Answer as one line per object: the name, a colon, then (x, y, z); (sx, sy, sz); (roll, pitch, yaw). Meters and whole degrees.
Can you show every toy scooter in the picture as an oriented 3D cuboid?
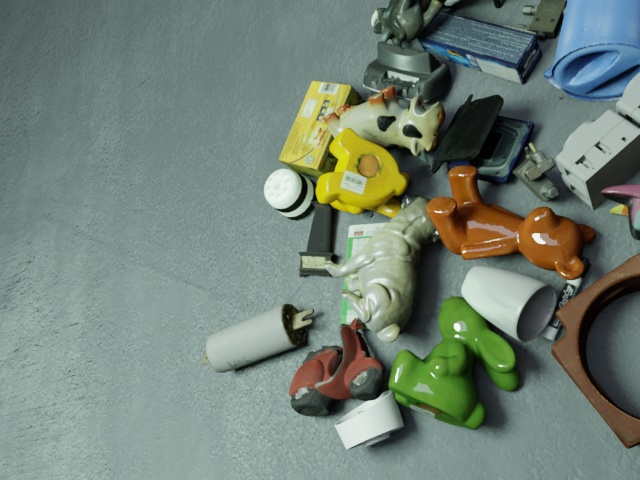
toy scooter: (0.026, 0.194, 0.840); (0.184, 0.075, 0.135); (-28, 43, 36)

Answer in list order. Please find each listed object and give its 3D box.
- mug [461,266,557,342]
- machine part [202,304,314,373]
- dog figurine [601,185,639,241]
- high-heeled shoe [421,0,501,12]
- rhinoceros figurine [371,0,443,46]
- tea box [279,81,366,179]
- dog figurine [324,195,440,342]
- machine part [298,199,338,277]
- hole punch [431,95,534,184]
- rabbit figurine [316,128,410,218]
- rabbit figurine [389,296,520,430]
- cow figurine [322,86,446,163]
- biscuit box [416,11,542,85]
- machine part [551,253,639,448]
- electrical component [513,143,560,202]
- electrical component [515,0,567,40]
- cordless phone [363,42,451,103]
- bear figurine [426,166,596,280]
mug: (0.255, 0.075, 0.724); (0.107, 0.109, 0.080); (32, 114, 46)
machine part: (-0.113, 0.173, 0.937); (0.243, 0.079, 0.079); (-24, 62, 22)
dog figurine: (0.466, -0.080, 0.651); (0.219, 0.108, 0.191); (-6, 70, 33)
high-heeled shoe: (0.211, -0.458, 0.921); (0.249, 0.145, 0.086); (27, 88, 34)
rhinoceros figurine: (0.145, -0.389, 0.940); (0.190, 0.073, 0.112); (-102, 35, -63)
tea box: (0.006, -0.203, 1.005); (0.098, 0.068, 0.169); (21, 86, 36)
dog figurine: (0.126, 0.038, 0.798); (0.190, 0.121, 0.172); (-39, 62, 8)
machine part: (-0.002, -0.003, 0.955); (0.084, 0.039, 0.139); (-5, 76, 40)
hole punch: (0.252, -0.152, 0.832); (0.142, 0.092, 0.116); (-66, 22, -2)
rabbit figurine: (0.070, -0.094, 0.887); (0.162, 0.173, 0.122); (10, 75, -11)
rabbit figurine: (0.189, 0.156, 0.735); (0.159, 0.121, 0.170); (13, 65, 31)
cow figurine: (0.114, -0.183, 0.889); (0.195, 0.127, 0.085); (-11, 25, 36)
biscuit box: (0.260, -0.324, 0.894); (0.203, 0.059, 0.063); (34, 94, 35)
machine part: (0.399, 0.130, 0.627); (0.201, 0.087, 0.202); (-40, 55, 13)
electrical component: (0.310, -0.095, 0.762); (0.078, 0.102, 0.045); (46, 104, 10)
electrical component: (0.365, -0.352, 0.861); (0.094, 0.021, 0.063); (20, 85, 35)
cordless phone: (0.131, -0.240, 0.946); (0.147, 0.088, 0.184); (28, 100, 34)
bear figurine: (0.265, -0.021, 0.741); (0.196, 0.131, 0.120); (8, 47, 41)
